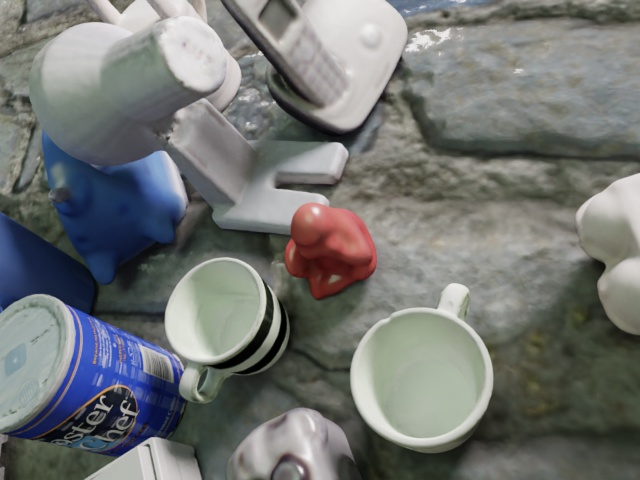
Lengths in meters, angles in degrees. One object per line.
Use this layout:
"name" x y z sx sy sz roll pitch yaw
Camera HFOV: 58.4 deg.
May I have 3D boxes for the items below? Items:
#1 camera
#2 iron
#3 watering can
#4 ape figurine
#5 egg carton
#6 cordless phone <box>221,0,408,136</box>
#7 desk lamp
"camera" -0.034 0.199 0.365 0.136 0.101 0.143 -31 54 9
"iron" -0.240 -0.087 0.607 0.118 0.142 0.257 -33 53 8
"watering can" -0.177 -0.215 0.611 0.100 0.195 0.173 -13 58 21
"ape figurine" 0.004 0.002 0.460 0.077 0.092 0.076 16 72 33
"egg carton" 0.243 0.001 0.349 0.150 0.070 0.107 -18 57 18
"cordless phone" -0.004 -0.199 0.517 0.093 0.186 0.148 17 72 34
"desk lamp" -0.112 -0.102 0.503 0.202 0.214 0.118 6 67 30
